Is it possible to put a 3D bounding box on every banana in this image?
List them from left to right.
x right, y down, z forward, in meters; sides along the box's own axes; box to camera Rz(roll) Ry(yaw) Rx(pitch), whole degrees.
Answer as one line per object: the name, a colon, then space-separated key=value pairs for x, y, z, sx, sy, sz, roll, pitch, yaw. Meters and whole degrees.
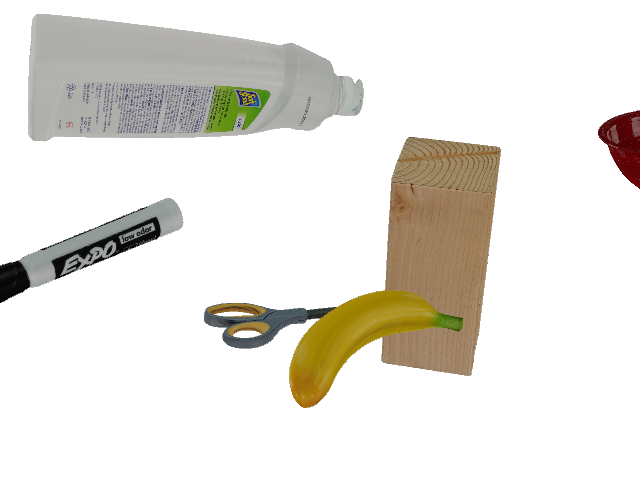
banana: x=0.031 y=0.074 z=0.828 sx=0.070 sy=0.037 sz=0.197 roll=19 pitch=27 yaw=38

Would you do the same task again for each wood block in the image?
wood block: x=0.113 y=0.017 z=1.014 sx=0.091 sy=0.206 sz=0.090 roll=8 pitch=34 yaw=11

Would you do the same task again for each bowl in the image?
bowl: x=0.336 y=-0.076 z=0.973 sx=0.162 sy=0.055 sz=0.162 roll=-5 pitch=22 yaw=2

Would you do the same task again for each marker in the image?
marker: x=-0.128 y=0.006 z=0.566 sx=0.120 sy=0.020 sz=0.020 roll=-25 pitch=13 yaw=-31

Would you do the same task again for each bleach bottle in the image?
bleach bottle: x=-0.093 y=-0.115 z=0.818 sx=0.250 sy=0.068 sz=0.103 roll=3 pitch=-28 yaw=-14

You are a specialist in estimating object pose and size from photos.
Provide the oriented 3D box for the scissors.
scissors: x=-0.031 y=0.094 z=1.206 sx=0.201 sy=0.016 sz=0.096 roll=2 pitch=25 yaw=-8
